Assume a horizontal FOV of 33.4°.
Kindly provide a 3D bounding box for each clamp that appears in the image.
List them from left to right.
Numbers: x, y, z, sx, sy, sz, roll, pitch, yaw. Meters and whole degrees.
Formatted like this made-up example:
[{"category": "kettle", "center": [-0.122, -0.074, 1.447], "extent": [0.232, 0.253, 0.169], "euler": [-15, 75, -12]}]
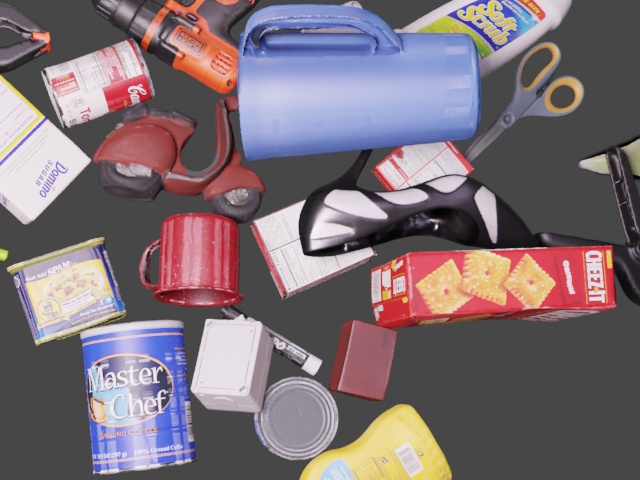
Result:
[{"category": "clamp", "center": [-0.374, -0.227, 1.129], "extent": [0.171, 0.039, 0.120], "euler": [-5, 86, -15]}, {"category": "clamp", "center": [0.363, 0.003, 1.220], "extent": [0.210, 0.036, 0.164], "euler": [38, 70, -4]}]

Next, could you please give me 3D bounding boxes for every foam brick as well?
[{"category": "foam brick", "center": [0.046, 0.129, 1.133], "extent": [0.053, 0.051, 0.078], "euler": [16, 78, -8]}]

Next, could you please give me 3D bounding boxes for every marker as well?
[{"category": "marker", "center": [-0.053, 0.105, 1.136], "extent": [0.121, 0.020, 0.020], "euler": [32, 76, -3]}]

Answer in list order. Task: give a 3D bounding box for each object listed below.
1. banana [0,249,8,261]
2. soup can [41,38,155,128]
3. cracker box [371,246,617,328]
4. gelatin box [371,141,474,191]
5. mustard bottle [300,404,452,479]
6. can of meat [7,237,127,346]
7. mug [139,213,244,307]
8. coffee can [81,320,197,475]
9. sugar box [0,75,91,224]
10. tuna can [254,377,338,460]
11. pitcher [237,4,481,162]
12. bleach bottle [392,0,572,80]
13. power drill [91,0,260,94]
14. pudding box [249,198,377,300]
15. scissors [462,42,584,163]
[{"category": "banana", "center": [-0.380, -0.065, 1.102], "extent": [0.069, 0.037, 0.198], "euler": [-12, 83, -31]}, {"category": "soup can", "center": [-0.234, -0.165, 1.127], "extent": [0.102, 0.068, 0.068], "euler": [-22, 84, -13]}, {"category": "cracker box", "center": [0.174, 0.052, 1.112], "extent": [0.213, 0.164, 0.072], "euler": [-1, 83, -10]}, {"category": "gelatin box", "center": [0.114, -0.078, 1.192], "extent": [0.089, 0.030, 0.073], "euler": [-40, 89, -8]}, {"category": "mustard bottle", "center": [0.036, 0.258, 1.104], "extent": [0.191, 0.058, 0.096], "euler": [-31, 93, -14]}, {"category": "can of meat", "center": [-0.256, 0.053, 1.090], "extent": [0.102, 0.057, 0.084], "euler": [-19, 86, -12]}, {"category": "mug", "center": [-0.135, 0.022, 1.109], "extent": [0.117, 0.093, 0.081], "euler": [-7, 73, 25]}, {"category": "coffee can", "center": [-0.180, 0.156, 1.061], "extent": [0.102, 0.103, 0.140], "euler": [-5, 81, -11]}, {"category": "sugar box", "center": [-0.331, -0.108, 1.090], "extent": [0.176, 0.048, 0.093], "euler": [47, 66, -15]}, {"category": "tuna can", "center": [-0.026, 0.187, 1.119], "extent": [0.086, 0.034, 0.086], "euler": [2, 80, -10]}, {"category": "pitcher", "center": [0.037, -0.158, 1.078], "extent": [0.243, 0.149, 0.145], "euler": [-3, 92, 3]}, {"category": "bleach bottle", "center": [0.194, -0.251, 1.224], "extent": [0.250, 0.068, 0.102], "euler": [-35, 88, -17]}, {"category": "power drill", "center": [-0.133, -0.277, 1.173], "extent": [0.184, 0.057, 0.187], "euler": [32, 79, -7]}, {"category": "pudding box", "center": [-0.008, 0.001, 1.154], "extent": [0.113, 0.039, 0.090], "euler": [-23, 86, -12]}, {"category": "scissors", "center": [0.234, -0.135, 1.233], "extent": [0.096, 0.016, 0.201], "euler": [31, 82, -8]}]
